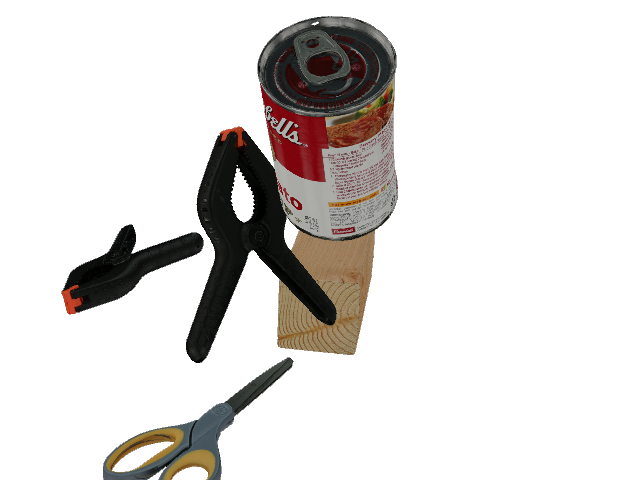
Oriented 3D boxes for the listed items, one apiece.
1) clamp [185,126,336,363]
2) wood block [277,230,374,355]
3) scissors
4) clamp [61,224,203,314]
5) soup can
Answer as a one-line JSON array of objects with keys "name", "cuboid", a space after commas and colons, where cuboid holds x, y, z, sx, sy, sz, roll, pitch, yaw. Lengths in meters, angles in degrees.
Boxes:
[{"name": "clamp", "cuboid": [-0.058, 0.000, 0.993, 0.164, 0.210, 0.036, -4, 0, -38]}, {"name": "wood block", "cuboid": [0.011, 0.045, 1.265, 0.091, 0.090, 0.206, 5, 23, 6]}, {"name": "scissors", "cuboid": [-0.072, 0.149, 0.830, 0.201, 0.016, 0.096, -22, 34, -34]}, {"name": "clamp", "cuboid": [-0.211, 0.029, 1.177, 0.120, 0.039, 0.171, -4, 28, 30]}, {"name": "soup can", "cuboid": [0.007, -0.056, 0.556, 0.068, 0.068, 0.102, 0, -37, 6]}]
